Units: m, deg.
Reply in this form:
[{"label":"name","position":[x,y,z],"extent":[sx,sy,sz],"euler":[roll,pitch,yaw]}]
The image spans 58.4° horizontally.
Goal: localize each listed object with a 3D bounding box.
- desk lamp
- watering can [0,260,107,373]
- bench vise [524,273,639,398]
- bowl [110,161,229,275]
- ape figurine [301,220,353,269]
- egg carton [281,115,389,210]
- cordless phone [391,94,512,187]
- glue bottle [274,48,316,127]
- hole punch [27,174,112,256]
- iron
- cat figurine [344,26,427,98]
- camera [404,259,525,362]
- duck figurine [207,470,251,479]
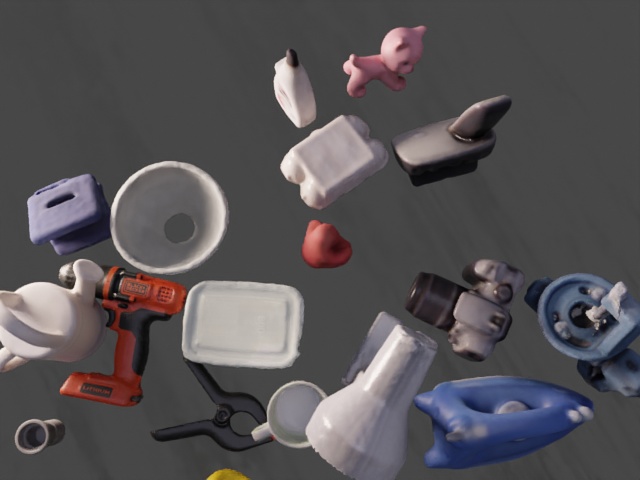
[{"label":"desk lamp","position":[0.076,0.187,0.724],"extent":[0.118,0.213,0.203],"euler":[29,79,6]},{"label":"watering can","position":[-0.356,0.099,0.746],"extent":[0.101,0.194,0.173],"euler":[20,78,4]},{"label":"bench vise","position":[0.384,0.117,0.741],"extent":[0.207,0.220,0.121],"euler":[32,79,6]},{"label":"bowl","position":[-0.212,-0.026,0.837],"extent":[0.167,0.075,0.167],"euler":[0,77,-1]},{"label":"ape figurine","position":[0.008,0.003,0.826],"extent":[0.076,0.092,0.078],"euler":[-26,79,-6]},{"label":"egg carton","position":[0.022,-0.119,0.865],"extent":[0.150,0.069,0.107],"euler":[-36,80,-8]},{"label":"cordless phone","position":[0.185,-0.155,0.816],"extent":[0.147,0.185,0.094],"euler":[-20,78,-5]},{"label":"glue bottle","position":[-0.039,-0.230,0.835],"extent":[0.037,0.173,0.078],"euler":[-37,80,-8]},{"label":"hole punch","position":[-0.366,-0.042,0.830],"extent":[0.109,0.091,0.101],"euler":[-24,79,-6]},{"label":"iron","position":[0.263,0.236,0.753],"extent":[0.258,0.141,0.118],"euler":[-9,78,-3]},{"label":"cat figurine","position":[0.102,-0.281,0.877],"extent":[0.128,0.118,0.067],"euler":[-12,78,-3]},{"label":"camera","position":[0.199,0.083,0.807],"extent":[0.136,0.101,0.143],"euler":[25,78,5]},{"label":"duck figurine","position":[-0.114,0.354,0.749],"extent":[0.077,0.086,0.104],"euler":[-37,80,-8]}]
